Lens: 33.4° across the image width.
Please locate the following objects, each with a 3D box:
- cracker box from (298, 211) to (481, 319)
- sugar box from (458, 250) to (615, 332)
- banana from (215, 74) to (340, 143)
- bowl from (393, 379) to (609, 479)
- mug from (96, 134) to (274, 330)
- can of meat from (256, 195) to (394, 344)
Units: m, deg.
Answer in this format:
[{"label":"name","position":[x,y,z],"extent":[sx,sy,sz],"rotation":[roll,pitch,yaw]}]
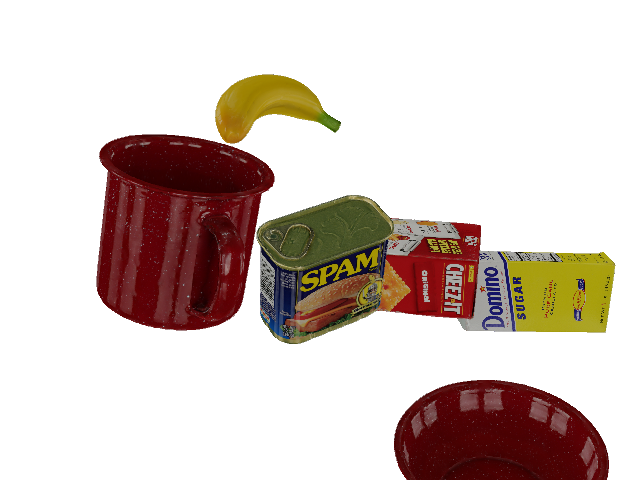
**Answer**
[{"label":"cracker box","position":[0.062,0.025,1.145],"extent":[0.214,0.072,0.164],"rotation":[5,15,9]},{"label":"sugar box","position":[0.258,0.062,1.283],"extent":[0.176,0.093,0.048],"rotation":[0,19,-7]},{"label":"banana","position":[-0.048,-0.123,0.969],"extent":[0.070,0.037,0.197],"rotation":[36,25,19]},{"label":"bowl","position":[0.136,0.178,0.824],"extent":[0.162,0.055,0.162],"rotation":[0,32,0]},{"label":"mug","position":[-0.071,0.001,0.568],"extent":[0.093,0.081,0.117],"rotation":[-4,26,-33]},{"label":"can of meat","position":[0.002,0.023,0.818],"extent":[0.102,0.084,0.057],"rotation":[-19,46,-24]}]
